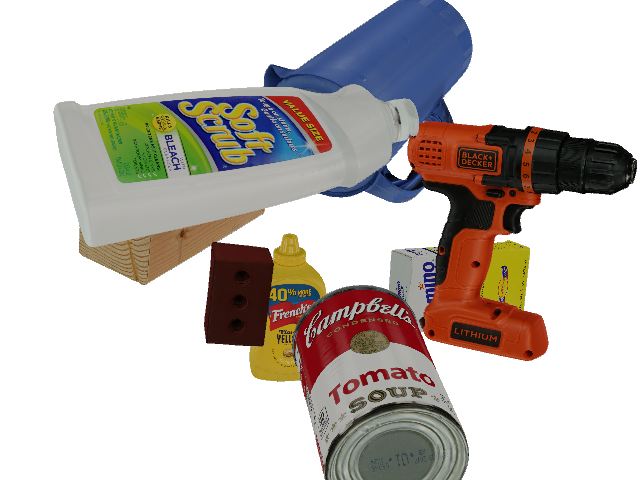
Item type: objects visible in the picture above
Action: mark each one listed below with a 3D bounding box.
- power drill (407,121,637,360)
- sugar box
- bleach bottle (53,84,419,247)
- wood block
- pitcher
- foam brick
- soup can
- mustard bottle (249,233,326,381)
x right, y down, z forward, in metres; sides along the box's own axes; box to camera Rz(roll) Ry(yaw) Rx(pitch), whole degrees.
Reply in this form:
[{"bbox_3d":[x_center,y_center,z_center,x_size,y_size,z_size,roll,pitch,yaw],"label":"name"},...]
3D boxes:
[{"bbox_3d":[0.156,-0.001,0.872,0.185,0.188,0.057,10,15,27],"label":"power drill"},{"bbox_3d":[0.163,0.053,1.248,0.175,0.093,0.048,-5,15,-32],"label":"sugar box"},{"bbox_3d":[-0.053,-0.070,0.757,0.250,0.102,0.068,-14,-28,-16],"label":"bleach bottle"},{"bbox_3d":[-0.145,-0.046,1.105,0.090,0.091,0.205,23,32,23],"label":"wood block"},{"bbox_3d":[0.066,-0.150,1.086,0.145,0.149,0.242,8,37,34],"label":"pitcher"},{"bbox_3d":[-0.072,0.047,0.935,0.053,0.078,0.051,4,14,-9],"label":"foam brick"},{"bbox_3d":[0.026,0.077,0.518,0.068,0.068,0.102,0,29,-10],"label":"soup can"},{"bbox_3d":[-0.041,0.083,1.361,0.096,0.192,0.058,-1,20,-8],"label":"mustard bottle"}]
